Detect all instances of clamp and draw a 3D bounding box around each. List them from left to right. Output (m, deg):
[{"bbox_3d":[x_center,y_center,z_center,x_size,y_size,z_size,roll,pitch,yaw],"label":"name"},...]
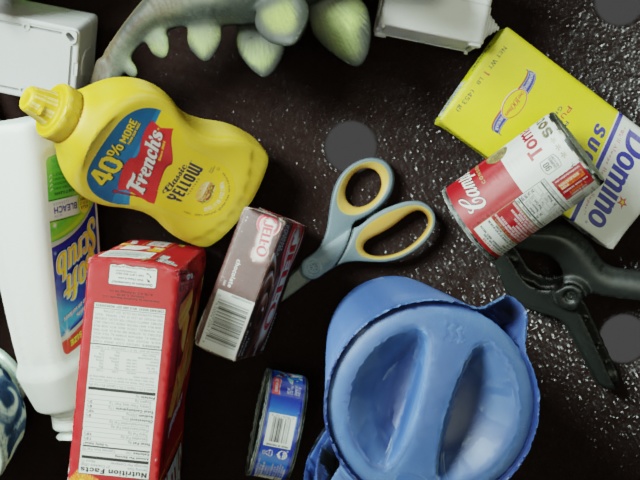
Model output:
[{"bbox_3d":[0.213,0.034,0.852,0.171,0.039,0.120,40,116,-6],"label":"clamp"}]

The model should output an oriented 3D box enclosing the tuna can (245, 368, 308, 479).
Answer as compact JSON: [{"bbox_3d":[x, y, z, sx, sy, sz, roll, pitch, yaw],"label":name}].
[{"bbox_3d":[-0.034,0.146,0.843,0.033,0.086,0.086,12,94,-5],"label":"tuna can"}]

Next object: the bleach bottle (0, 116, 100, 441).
[{"bbox_3d":[-0.206,0.030,0.831,0.068,0.102,0.251,-2,102,20],"label":"bleach bottle"}]

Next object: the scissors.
[{"bbox_3d":[-0.006,0.001,0.869,0.202,0.016,0.096,-21,92,1],"label":"scissors"}]

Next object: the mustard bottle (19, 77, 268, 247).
[{"bbox_3d":[-0.134,-0.066,0.787,0.191,0.058,0.096,25,108,-40],"label":"mustard bottle"}]

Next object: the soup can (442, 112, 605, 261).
[{"bbox_3d":[0.153,-0.040,0.804,0.102,0.068,0.068,-37,95,17],"label":"soup can"}]

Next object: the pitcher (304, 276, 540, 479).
[{"bbox_3d":[0.056,0.099,0.764,0.149,0.243,0.145,-4,95,-2],"label":"pitcher"}]

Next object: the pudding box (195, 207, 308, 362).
[{"bbox_3d":[-0.051,0.033,0.820,0.039,0.090,0.113,22,92,11],"label":"pudding box"}]

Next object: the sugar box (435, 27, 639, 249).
[{"bbox_3d":[0.189,-0.080,0.854,0.176,0.048,0.093,35,96,-3],"label":"sugar box"}]

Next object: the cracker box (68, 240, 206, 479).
[{"bbox_3d":[-0.134,0.112,0.798,0.072,0.164,0.214,6,94,-1],"label":"cracker box"}]
